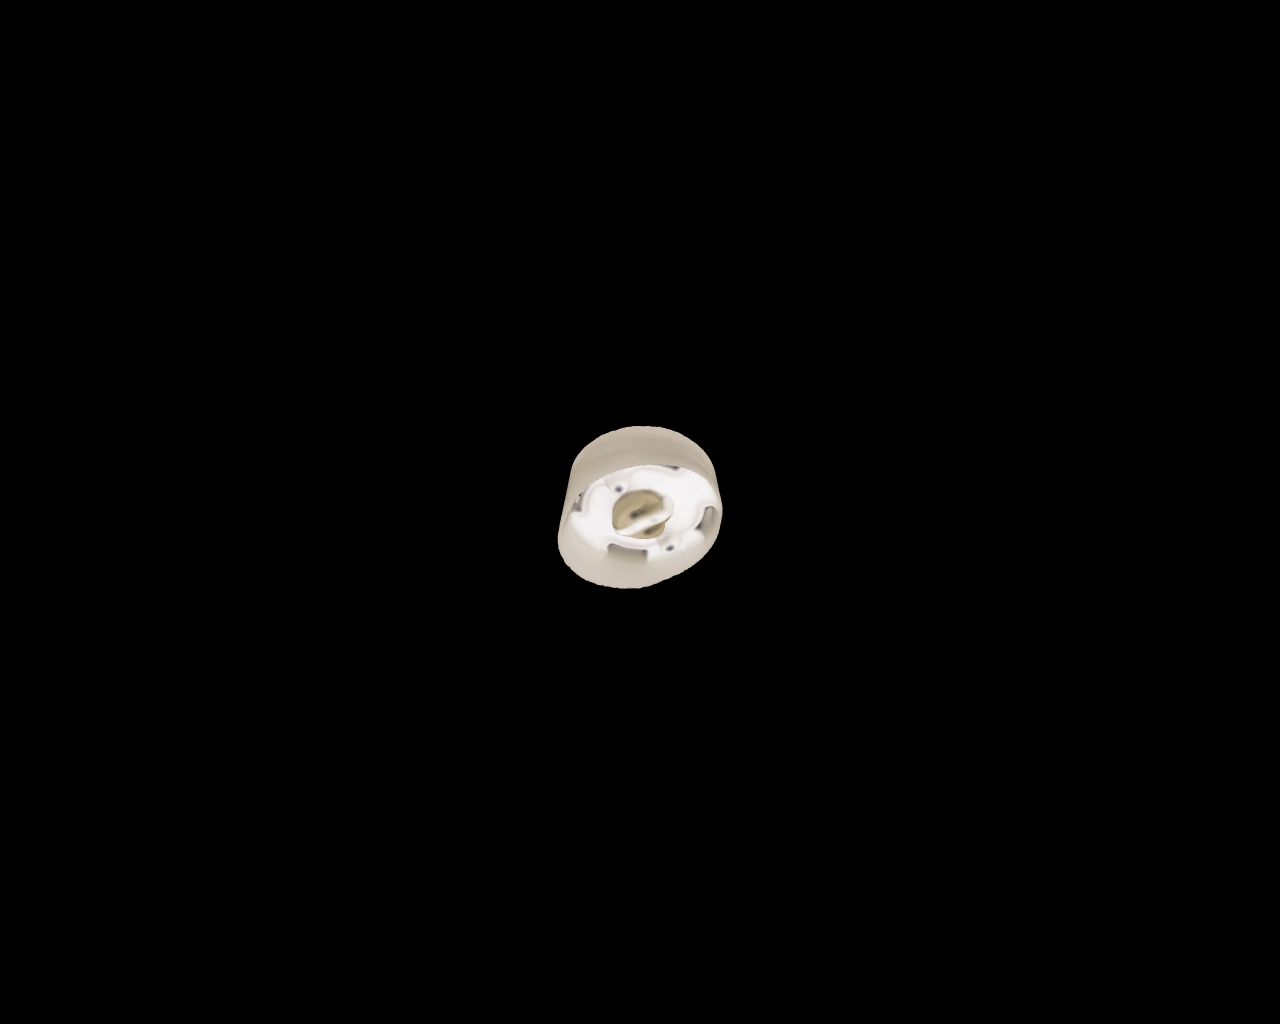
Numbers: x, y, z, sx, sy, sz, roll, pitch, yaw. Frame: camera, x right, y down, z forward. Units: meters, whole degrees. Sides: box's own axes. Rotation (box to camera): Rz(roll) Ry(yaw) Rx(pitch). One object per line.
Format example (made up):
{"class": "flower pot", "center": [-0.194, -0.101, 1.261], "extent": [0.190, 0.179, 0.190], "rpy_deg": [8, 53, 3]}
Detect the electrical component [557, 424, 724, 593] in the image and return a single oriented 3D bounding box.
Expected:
{"class": "electrical component", "center": [0.001, -0.003, 0.650], "extent": [0.099, 0.064, 0.099], "rpy_deg": [0, -43, 0]}
